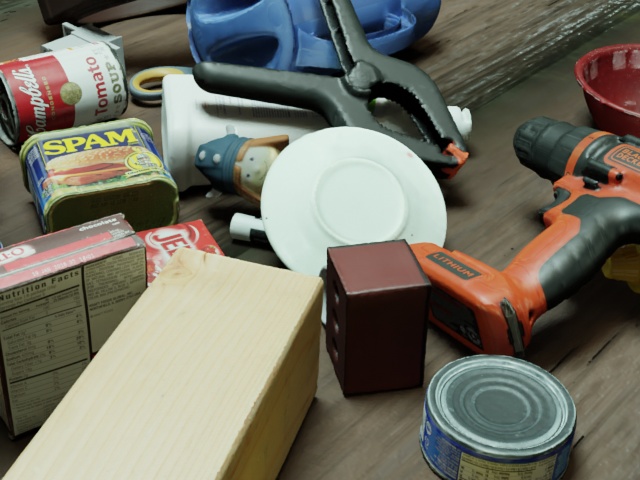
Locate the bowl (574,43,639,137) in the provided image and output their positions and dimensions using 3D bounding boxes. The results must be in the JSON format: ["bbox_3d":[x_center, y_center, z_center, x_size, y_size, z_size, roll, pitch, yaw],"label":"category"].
[{"bbox_3d":[0.296,-0.113,0.919,0.162,0.055,0.162,2,34,-1],"label":"bowl"}]

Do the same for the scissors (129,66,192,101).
[{"bbox_3d":[-0.106,-0.162,1.001,0.096,0.016,0.201,15,36,10],"label":"scissors"}]

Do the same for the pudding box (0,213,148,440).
[{"bbox_3d":[-0.143,0.048,0.597,0.089,0.113,0.039,-18,41,-28],"label":"pudding box"}]

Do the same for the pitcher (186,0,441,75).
[{"bbox_3d":[0.012,-0.210,0.980,0.242,0.145,0.149,-24,84,-43],"label":"pitcher"}]

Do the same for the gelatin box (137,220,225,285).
[{"bbox_3d":[-0.099,0.024,0.711,0.073,0.030,0.089,-12,36,-20],"label":"gelatin box"}]

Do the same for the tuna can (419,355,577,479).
[{"bbox_3d":[0.100,0.103,0.601,0.086,0.034,0.086,2,34,-1],"label":"tuna can"}]

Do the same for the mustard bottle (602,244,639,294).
[{"bbox_3d":[0.286,0.012,0.727,0.191,0.058,0.096,-2,33,-7],"label":"mustard bottle"}]

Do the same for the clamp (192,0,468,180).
[{"bbox_3d":[0.018,-0.113,0.816,0.210,0.036,0.164,44,64,7],"label":"clamp"}]

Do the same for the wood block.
[{"bbox_3d":[-0.072,0.102,0.543,0.091,0.090,0.205,11,34,13],"label":"wood block"}]

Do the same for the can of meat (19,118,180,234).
[{"bbox_3d":[-0.160,-0.039,0.781,0.102,0.057,0.084,-12,39,-19],"label":"can of meat"}]

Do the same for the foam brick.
[{"bbox_3d":[0.033,0.046,0.644,0.051,0.078,0.053,-7,34,-12],"label":"foam brick"}]

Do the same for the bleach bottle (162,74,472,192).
[{"bbox_3d":[0.001,-0.088,0.860,0.250,0.068,0.102,-1,40,-11],"label":"bleach bottle"}]

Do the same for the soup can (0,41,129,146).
[{"bbox_3d":[-0.220,-0.124,0.893,0.102,0.068,0.069,-20,40,-30],"label":"soup can"}]

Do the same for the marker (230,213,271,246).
[{"bbox_3d":[-0.005,0.001,0.762,0.121,0.020,0.020,12,35,13],"label":"marker"}]

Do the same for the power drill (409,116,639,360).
[{"bbox_3d":[0.144,-0.010,0.706,0.187,0.057,0.185,-34,35,-16],"label":"power drill"}]

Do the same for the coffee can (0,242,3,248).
[{"bbox_3d":[-0.268,-0.040,0.697,0.103,0.140,0.103,2,34,-1],"label":"coffee can"}]
